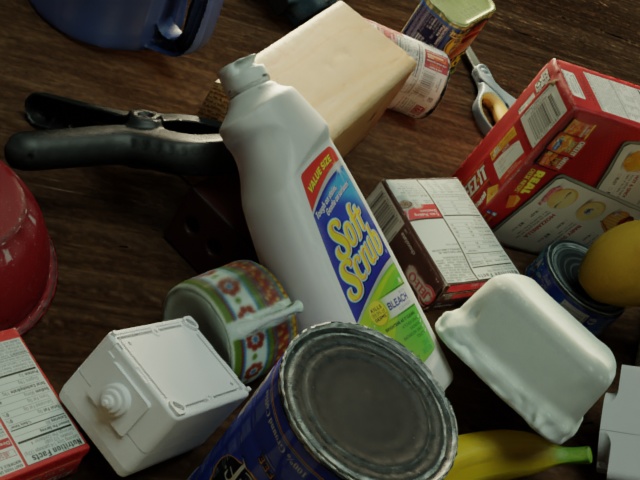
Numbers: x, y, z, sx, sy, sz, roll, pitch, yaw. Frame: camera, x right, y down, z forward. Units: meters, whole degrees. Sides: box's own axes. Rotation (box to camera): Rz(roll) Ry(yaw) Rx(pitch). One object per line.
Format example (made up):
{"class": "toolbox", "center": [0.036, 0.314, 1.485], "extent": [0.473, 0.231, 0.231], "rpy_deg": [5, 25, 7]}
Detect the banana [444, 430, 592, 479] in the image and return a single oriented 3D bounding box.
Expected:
{"class": "banana", "center": [0.093, 0.145, 0.686], "extent": [0.197, 0.070, 0.037], "rpy_deg": [-2, 77, -44]}

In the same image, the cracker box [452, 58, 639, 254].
{"class": "cracker box", "center": [0.243, -0.056, 0.926], "extent": [0.213, 0.164, 0.072], "rpy_deg": [12, 46, -26]}

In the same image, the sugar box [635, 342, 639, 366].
{"class": "sugar box", "center": [0.310, 0.118, 0.889], "extent": [0.093, 0.048, 0.176], "rpy_deg": [33, 37, -1]}

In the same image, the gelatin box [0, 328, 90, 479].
{"class": "gelatin box", "center": [-0.178, 0.096, 0.572], "extent": [0.073, 0.030, 0.089], "rpy_deg": [-15, 60, -46]}

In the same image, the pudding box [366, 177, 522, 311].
{"class": "pudding box", "center": [0.098, 0.001, 0.863], "extent": [0.089, 0.039, 0.113], "rpy_deg": [-3, 54, -39]}

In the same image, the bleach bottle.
{"class": "bleach bottle", "center": [-0.005, 0.001, 0.690], "extent": [0.102, 0.068, 0.251], "rpy_deg": [-29, 94, -51]}

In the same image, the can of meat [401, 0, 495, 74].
{"class": "can of meat", "center": [0.118, -0.203, 1.051], "extent": [0.057, 0.084, 0.101], "rpy_deg": [42, 39, 9]}

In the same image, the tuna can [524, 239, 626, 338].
{"class": "tuna can", "center": [0.219, 0.041, 0.912], "extent": [0.086, 0.034, 0.086], "rpy_deg": [20, 41, -18]}

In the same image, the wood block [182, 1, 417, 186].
{"class": "wood block", "center": [-0.015, -0.102, 0.845], "extent": [0.090, 0.091, 0.205], "rpy_deg": [39, 38, 4]}

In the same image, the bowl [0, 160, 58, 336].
{"class": "bowl", "center": [-0.226, -0.011, 0.628], "extent": [0.162, 0.055, 0.162], "rpy_deg": [20, 41, -19]}

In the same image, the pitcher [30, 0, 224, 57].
{"class": "pitcher", "center": [-0.130, -0.267, 0.808], "extent": [0.149, 0.243, 0.145], "rpy_deg": [13, 46, -16]}

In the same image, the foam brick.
{"class": "foam brick", "center": [-0.059, -0.003, 0.741], "extent": [0.078, 0.053, 0.051], "rpy_deg": [44, 39, 12]}

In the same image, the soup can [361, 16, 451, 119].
{"class": "soup can", "center": [0.060, -0.158, 0.975], "extent": [0.102, 0.069, 0.068], "rpy_deg": [19, 41, -21]}

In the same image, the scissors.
{"class": "scissors", "center": [0.185, -0.160, 1.110], "extent": [0.096, 0.016, 0.201], "rpy_deg": [19, 41, -21]}

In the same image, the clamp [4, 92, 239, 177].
{"class": "clamp", "center": [-0.126, -0.065, 0.713], "extent": [0.171, 0.039, 0.120], "rpy_deg": [6, 27, -1]}

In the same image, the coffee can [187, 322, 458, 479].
{"class": "coffee can", "center": [-0.005, 0.126, 0.576], "extent": [0.102, 0.140, 0.103], "rpy_deg": [20, 41, -18]}
